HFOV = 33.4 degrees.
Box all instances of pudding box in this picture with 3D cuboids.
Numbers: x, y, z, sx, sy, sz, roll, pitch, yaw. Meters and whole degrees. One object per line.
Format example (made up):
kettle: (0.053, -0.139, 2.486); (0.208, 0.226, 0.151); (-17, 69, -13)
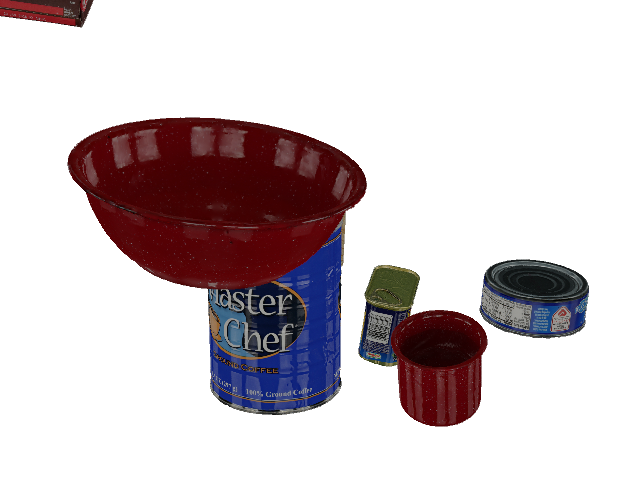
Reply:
pudding box: (-0.234, -0.225, 0.898); (0.090, 0.039, 0.113); (8, 36, -5)

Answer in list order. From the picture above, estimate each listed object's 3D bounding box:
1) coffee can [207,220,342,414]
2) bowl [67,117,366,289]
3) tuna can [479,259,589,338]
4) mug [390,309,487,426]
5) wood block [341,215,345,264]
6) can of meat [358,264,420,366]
coffee can: (-0.035, 0.045, 0.804); (0.103, 0.140, 0.103); (0, 19, 0)
bowl: (-0.058, -0.017, 0.589); (0.162, 0.055, 0.162); (6, 24, -3)
tuna can: (0.174, 0.046, 0.868); (0.086, 0.034, 0.086); (2, 21, -1)
mug: (0.121, 0.122, 1.061); (0.093, 0.081, 0.117); (7, 35, 19)
wood block: (-0.055, -0.039, 1.322); (0.090, 0.090, 0.206); (-10, 26, -24)
can of meat: (0.081, 0.090, 1.279); (0.057, 0.084, 0.102); (12, 26, 7)
